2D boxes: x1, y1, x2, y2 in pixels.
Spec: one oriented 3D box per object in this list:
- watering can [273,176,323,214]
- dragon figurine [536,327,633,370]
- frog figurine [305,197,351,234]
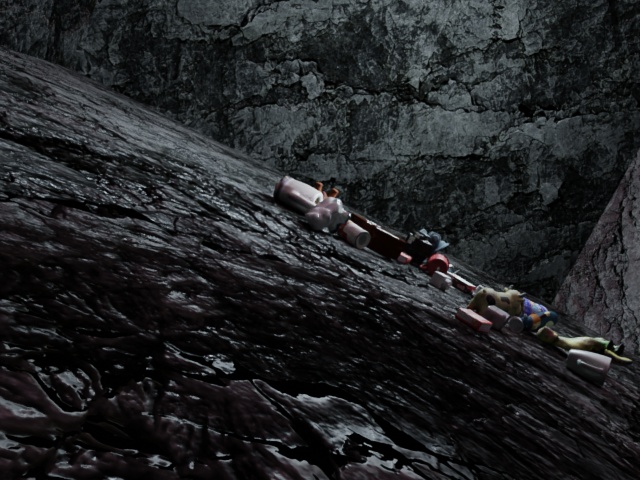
[{"bbox_3d":[-0.051,-0.158,1.974,0.225,0.103,0.349,27,9,10],"label":"watering can"},{"bbox_3d":[0.872,0.355,1.747,0.407,0.122,0.245,22,1,-40],"label":"dragon figurine"},{"bbox_3d":[0.005,-0.085,1.695,0.159,0.124,0.136,9,-16,-41],"label":"frog figurine"}]
